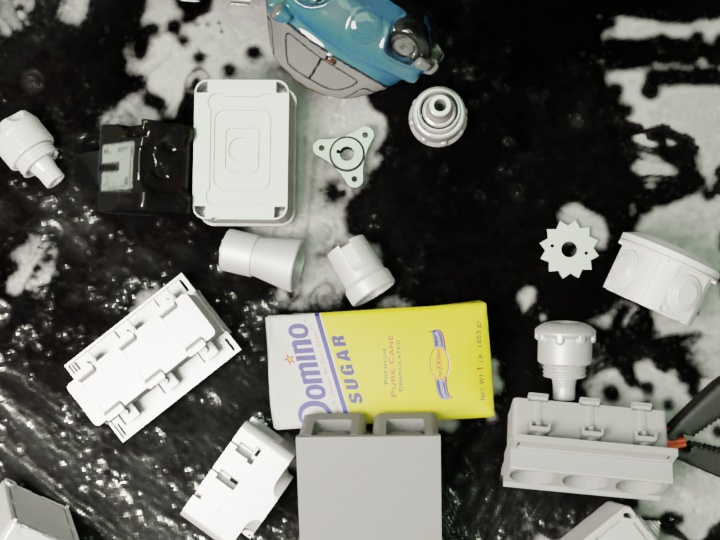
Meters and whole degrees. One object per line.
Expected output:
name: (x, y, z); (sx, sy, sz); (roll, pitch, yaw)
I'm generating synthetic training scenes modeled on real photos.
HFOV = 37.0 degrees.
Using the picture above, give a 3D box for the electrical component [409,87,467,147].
electrical component: (0.063, -0.125, 0.857); (0.048, 0.062, 0.048); (0, 88, 2)

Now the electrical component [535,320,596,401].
electrical component: (0.163, 0.072, 0.855); (0.048, 0.048, 0.062); (1, 94, 2)

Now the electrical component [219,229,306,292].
electrical component: (-0.081, -0.010, 0.870); (0.065, 0.044, 0.044); (13, 88, 8)

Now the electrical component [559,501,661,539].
electrical component: (0.195, 0.226, 0.841); (0.096, 0.061, 0.061); (-36, 86, -7)

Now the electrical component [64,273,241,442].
electrical component: (-0.168, 0.070, 0.859); (0.121, 0.063, 0.078); (-38, 87, 1)

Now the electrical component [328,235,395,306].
electrical component: (0.000, 0.000, 0.867); (0.040, 0.040, 0.046); (-31, 81, 1)

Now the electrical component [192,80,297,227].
electrical component: (-0.092, -0.093, 0.865); (0.078, 0.057, 0.113); (1, 88, 2)

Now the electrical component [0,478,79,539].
electrical component: (-0.266, 0.213, 0.846); (0.062, 0.096, 0.061); (32, 89, -26)

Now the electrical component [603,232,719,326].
electrical component: (0.234, 0.006, 0.837); (0.080, 0.080, 0.051); (24, 94, 3)

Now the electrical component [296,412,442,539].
electrical component: (0.009, 0.206, 0.828); (0.105, 0.060, 0.186); (-1, 102, 2)

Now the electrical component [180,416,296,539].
electrical component: (-0.091, 0.171, 0.858); (0.056, 0.050, 0.089); (35, 90, 3)

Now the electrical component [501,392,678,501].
electrical component: (0.176, 0.137, 0.837); (0.121, 0.078, 0.063); (5, 61, 3)

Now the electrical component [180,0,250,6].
electrical component: (-0.133, -0.253, 0.867); (0.121, 0.078, 0.063); (5, 117, 3)

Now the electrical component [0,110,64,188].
electrical component: (-0.268, -0.096, 0.880); (0.043, 0.043, 0.062); (-40, 88, 0)
